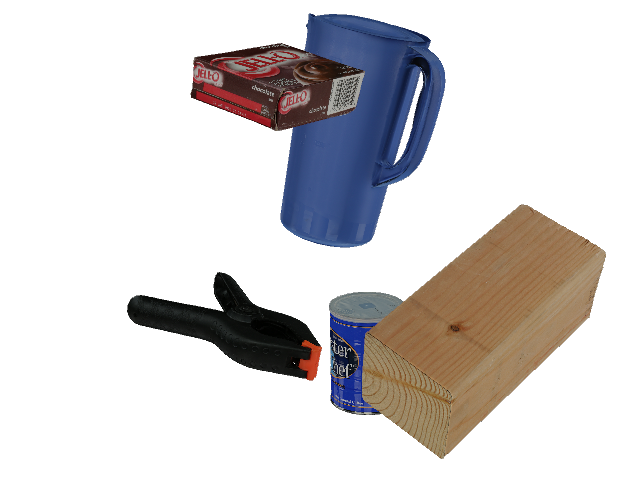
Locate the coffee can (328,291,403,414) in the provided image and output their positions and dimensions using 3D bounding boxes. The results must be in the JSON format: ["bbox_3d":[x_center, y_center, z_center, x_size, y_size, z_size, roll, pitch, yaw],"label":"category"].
[{"bbox_3d":[0.064,0.153,1.458,0.103,0.140,0.103,-1,17,0],"label":"coffee can"}]

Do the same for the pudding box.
[{"bbox_3d":[-0.033,-0.124,0.849,0.090,0.039,0.113,25,26,29],"label":"pudding box"}]

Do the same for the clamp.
[{"bbox_3d":[-0.065,0.069,0.909,0.172,0.039,0.120,21,28,24],"label":"clamp"}]

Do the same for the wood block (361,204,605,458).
[{"bbox_3d":[0.137,0.070,0.893,0.091,0.090,0.205,34,54,30],"label":"wood block"}]

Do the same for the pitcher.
[{"bbox_3d":[0.037,-0.117,1.158,0.145,0.243,0.149,9,18,-7],"label":"pitcher"}]
